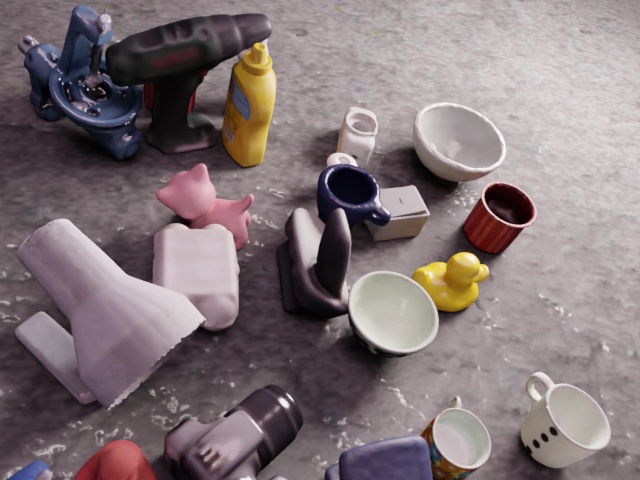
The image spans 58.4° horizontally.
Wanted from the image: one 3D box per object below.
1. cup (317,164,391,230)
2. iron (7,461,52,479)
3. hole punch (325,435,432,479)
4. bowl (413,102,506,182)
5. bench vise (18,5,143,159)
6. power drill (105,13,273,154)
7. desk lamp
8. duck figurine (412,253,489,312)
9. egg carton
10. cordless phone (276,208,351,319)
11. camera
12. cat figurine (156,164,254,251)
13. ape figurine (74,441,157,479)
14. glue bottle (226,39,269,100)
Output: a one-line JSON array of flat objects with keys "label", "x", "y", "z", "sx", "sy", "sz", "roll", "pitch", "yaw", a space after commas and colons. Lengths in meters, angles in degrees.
[{"label": "cup", "x": 0.043, "y": -0.042, "z": 0.833, "sx": 0.117, "sy": 0.095, "sz": 0.092, "roll": 35, "pitch": 52, "yaw": 11}, {"label": "iron", "x": -0.295, "y": 0.293, "z": 0.443, "sx": 0.118, "sy": 0.141, "sz": 0.259, "roll": 34, "pitch": 52, "yaw": 10}, {"label": "hole punch", "x": 0.071, "y": 0.269, "z": 0.607, "sx": 0.109, "sy": 0.091, "sz": 0.101, "roll": -5, "pitch": 55, "yaw": -20}, {"label": "bowl", "x": 0.229, "y": -0.157, "z": 0.991, "sx": 0.167, "sy": 0.074, "sz": 0.167, "roll": 9, "pitch": 52, "yaw": -11}, {"label": "bench vise", "x": -0.338, "y": -0.231, "z": 0.779, "sx": 0.207, "sy": 0.219, "sz": 0.121, "roll": 20, "pitch": 51, "yaw": -1}, {"label": "power drill", "x": -0.188, "y": -0.229, "z": 0.831, "sx": 0.230, "sy": 0.208, "sz": 0.075, "roll": -16, "pitch": 60, "yaw": -27}, {"label": "desk lamp", "x": -0.222, "y": 0.086, "z": 0.577, "sx": 0.203, "sy": 0.213, "sz": 0.118, "roll": 37, "pitch": 52, "yaw": 13}, {"label": "duck figurine", "x": 0.188, "y": 0.051, "z": 0.813, "sx": 0.105, "sy": 0.086, "sz": 0.077, "roll": 6, "pitch": 52, "yaw": -13}, {"label": "egg carton", "x": -0.156, "y": 0.046, "z": 0.721, "sx": 0.107, "sy": 0.069, "sz": 0.150, "roll": 0, "pitch": 54, "yaw": -17}, {"label": "cordless phone", "x": 0.007, "y": 0.003, "z": 0.729, "sx": 0.094, "sy": 0.185, "sz": 0.147, "roll": -3, "pitch": 55, "yaw": -19}, {"label": "camera", "x": -0.070, "y": 0.222, "z": 0.593, "sx": 0.143, "sy": 0.101, "sz": 0.137, "roll": 43, "pitch": 54, "yaw": 17}, {"label": "cat figurine", "x": -0.150, "y": -0.050, "z": 0.765, "sx": 0.128, "sy": 0.117, "sz": 0.067, "roll": 7, "pitch": 52, "yaw": -11}, {"label": "ape figurine", "x": -0.197, "y": 0.227, "z": 0.556, "sx": 0.078, "sy": 0.092, "sz": 0.076, "roll": 16, "pitch": 51, "yaw": -5}, {"label": "glue bottle", "x": -0.105, "y": -0.279, "z": 0.918, "sx": 0.078, "sy": 0.173, "sz": 0.037, "roll": -27, "pitch": 65, "yaw": -32}]
